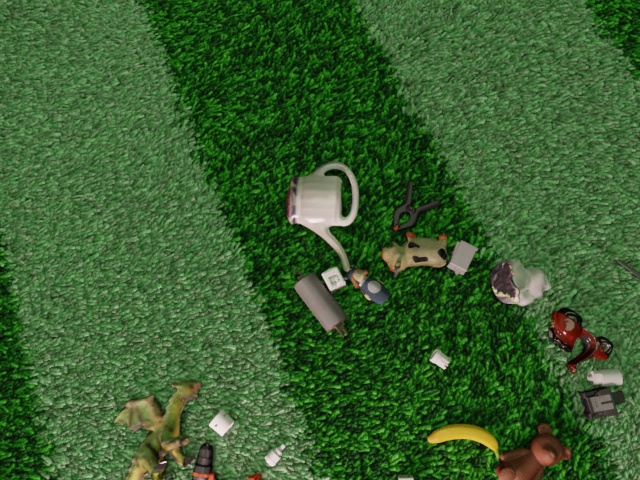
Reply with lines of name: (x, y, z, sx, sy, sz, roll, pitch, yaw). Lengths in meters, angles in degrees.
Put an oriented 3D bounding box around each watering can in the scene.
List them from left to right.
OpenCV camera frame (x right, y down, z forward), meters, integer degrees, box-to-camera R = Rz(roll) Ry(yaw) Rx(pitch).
watering can: (0.005, -0.079, 1.568, 0.224, 0.102, 0.352, 2, 73, 6)

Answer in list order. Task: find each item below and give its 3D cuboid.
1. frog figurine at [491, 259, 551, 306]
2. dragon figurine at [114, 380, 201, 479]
frog figurine: (0.576, 0.118, 1.483, 0.160, 0.120, 0.140, -4, 60, -34)
dragon figurine: (-0.485, 0.557, 1.432, 0.413, 0.120, 0.246, -41, 58, -10)
